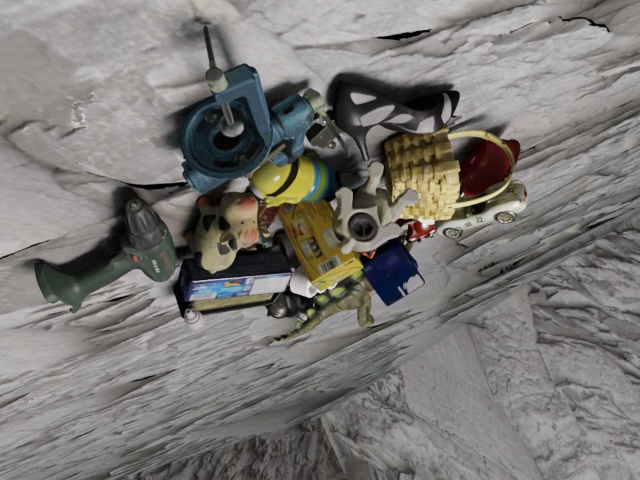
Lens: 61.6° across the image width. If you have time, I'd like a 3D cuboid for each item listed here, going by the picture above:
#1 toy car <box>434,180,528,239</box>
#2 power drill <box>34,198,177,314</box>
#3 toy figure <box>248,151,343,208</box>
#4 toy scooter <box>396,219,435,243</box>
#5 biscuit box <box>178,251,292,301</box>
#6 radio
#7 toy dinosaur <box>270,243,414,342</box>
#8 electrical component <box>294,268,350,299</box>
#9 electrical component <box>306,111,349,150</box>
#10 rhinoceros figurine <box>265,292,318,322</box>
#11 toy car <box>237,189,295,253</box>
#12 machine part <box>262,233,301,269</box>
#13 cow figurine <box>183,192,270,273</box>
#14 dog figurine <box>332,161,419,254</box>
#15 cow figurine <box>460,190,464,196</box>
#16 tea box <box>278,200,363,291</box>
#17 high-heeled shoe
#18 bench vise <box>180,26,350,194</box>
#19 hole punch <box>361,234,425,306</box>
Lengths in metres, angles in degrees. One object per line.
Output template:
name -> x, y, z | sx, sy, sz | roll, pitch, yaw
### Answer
toy car -> 0.311, -0.060, 1.062 | 0.202, 0.073, 0.056 | -19, 132, 42
power drill -> -0.336, 0.027, 0.855 | 0.207, 0.086, 0.231 | -31, 159, -9
toy figure -> -0.038, -0.106, 0.877 | 0.180, 0.082, 0.089 | 3, 131, -40
toy scooter -> 0.206, -0.021, 1.256 | 0.184, 0.075, 0.135 | -18, 121, -8
biscuit box -> -0.158, 0.067, 1.007 | 0.202, 0.063, 0.059 | -3, 135, -29
radio -> -0.177, 0.090, 1.129 | 0.229, 0.073, 0.131 | -6, 149, -38
toy dinosaur -> 0.081, 0.116, 1.331 | 0.471, 0.105, 0.198 | -44, 133, -14
electrical component -> 0.010, 0.053, 1.197 | 0.134, 0.115, 0.058 | -19, 157, -12
electrical component -> 0.009, -0.173, 0.857 | 0.063, 0.021, 0.094 | -38, 154, 25
rhinoceros figurine -> -0.055, 0.167, 1.366 | 0.190, 0.112, 0.073 | 13, 133, -43
toy car -> -0.116, -0.029, 0.986 | 0.089, 0.053, 0.202 | -9, 150, -39
machine part -> -0.007, 0.005, 1.130 | 0.243, 0.079, 0.079 | -16, 154, -23
cow figurine -> -0.156, -0.011, 0.888 | 0.085, 0.127, 0.195 | -11, 154, -36
dog figurine -> 0.070, -0.031, 0.951 | 0.172, 0.121, 0.190 | -40, 176, -17
cow figurine -> 0.333, -0.111, 1.260 | 0.098, 0.068, 0.167 | -6, 148, -28
tea box -> -0.002, -0.003, 1.005 | 0.098, 0.170, 0.068 | -28, 154, 8
high-heeled shoe -> 0.124, -0.226, 0.847 | 0.249, 0.086, 0.145 | -36, 129, -22
bench vise -> -0.087, -0.151, 0.684 | 0.224, 0.129, 0.240 | -22, 164, -4
hole punch -> 0.163, 0.073, 1.214 | 0.142, 0.092, 0.115 | -33, 118, 16
